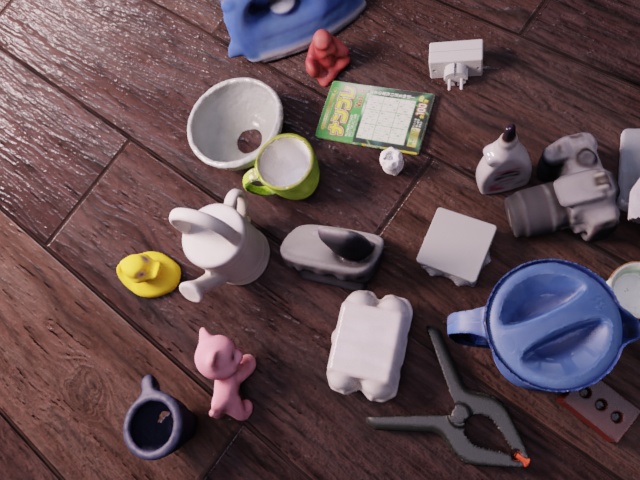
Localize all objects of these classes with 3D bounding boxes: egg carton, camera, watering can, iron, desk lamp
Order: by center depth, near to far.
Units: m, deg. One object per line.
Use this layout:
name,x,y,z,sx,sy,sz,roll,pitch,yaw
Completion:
desk lamp,0.438,-0.089,0.708,0.117,0.214,0.203,5,74,16
camera,0.326,-0.066,0.791,0.136,0.101,0.143,-15,69,10
egg carton,0.069,0.147,0.807,0.107,0.069,0.150,8,75,17
watering can,-0.152,0.005,0.844,0.100,0.194,0.173,-7,71,13
iron,-0.057,-0.410,0.981,0.258,0.142,0.118,-15,69,10

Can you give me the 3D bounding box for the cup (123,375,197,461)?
cup,-0.225,0.258,0.835,0.091,0.095,0.117,-21,69,8

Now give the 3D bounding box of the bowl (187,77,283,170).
bowl,-0.133,-0.184,0.964,0.167,0.075,0.167,-4,72,13

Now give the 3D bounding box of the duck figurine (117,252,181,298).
duck figurine,-0.289,0.049,0.924,0.104,0.086,0.077,5,74,16

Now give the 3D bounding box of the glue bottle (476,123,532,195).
glue bottle,0.254,-0.114,0.786,0.078,0.173,0.037,-17,69,9

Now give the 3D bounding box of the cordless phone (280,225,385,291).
cordless phone,0.007,0.003,0.807,0.147,0.185,0.094,7,75,17

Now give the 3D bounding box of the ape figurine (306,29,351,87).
ape figurine,0.009,-0.316,0.960,0.077,0.092,0.076,-5,71,13

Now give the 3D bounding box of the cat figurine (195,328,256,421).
cat figurine,-0.143,0.193,0.822,0.067,0.118,0.128,-4,72,14
